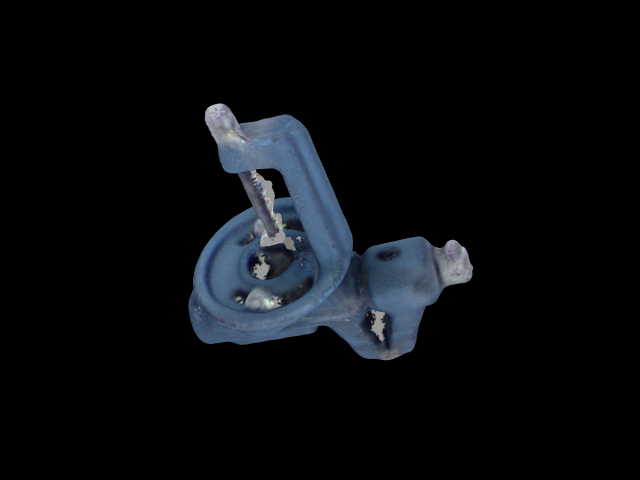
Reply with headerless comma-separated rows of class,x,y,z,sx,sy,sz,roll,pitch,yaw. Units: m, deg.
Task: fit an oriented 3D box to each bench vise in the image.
bench vise,0.000,-0.007,0.408,0.207,0.220,0.121,-13,48,-12
